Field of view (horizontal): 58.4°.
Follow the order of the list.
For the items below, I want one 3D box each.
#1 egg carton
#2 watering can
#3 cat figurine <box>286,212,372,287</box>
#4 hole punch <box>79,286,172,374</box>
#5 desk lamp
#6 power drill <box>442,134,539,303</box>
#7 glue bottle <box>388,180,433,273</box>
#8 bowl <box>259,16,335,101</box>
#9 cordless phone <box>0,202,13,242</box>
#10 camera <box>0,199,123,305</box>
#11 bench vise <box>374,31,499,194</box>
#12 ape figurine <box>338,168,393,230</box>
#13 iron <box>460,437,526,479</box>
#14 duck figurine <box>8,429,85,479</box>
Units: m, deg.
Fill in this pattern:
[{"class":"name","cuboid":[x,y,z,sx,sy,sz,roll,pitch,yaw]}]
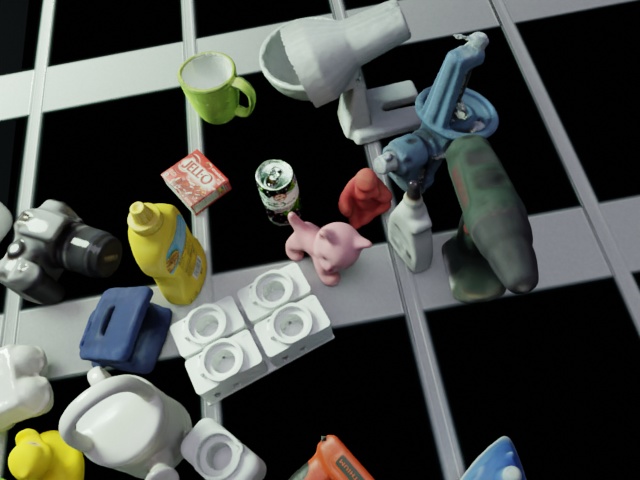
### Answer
[{"class":"egg carton","cuboid":[-0.425,0.202,0.743,0.150,0.069,0.107,-24,62,-7]},{"class":"watering can","cuboid":[-0.214,0.209,0.644,0.172,0.194,0.101,23,66,18]},{"class":"cat figurine","cuboid":[0.007,0.003,0.776,0.127,0.118,0.067,33,70,21]},{"class":"hole punch","cuboid":[-0.265,0.118,0.759,0.101,0.091,0.109,7,63,10]},{"class":"desk lamp","cuboid":[0.056,-0.249,0.852,0.203,0.214,0.118,-15,61,-2]},{"class":"power drill","cuboid":[0.203,-0.004,0.706,0.075,0.209,0.229,-10,61,1]},{"class":"glue bottle","cuboid":[0.120,-0.025,0.746,0.037,0.173,0.078,-28,62,-8]},{"class":"bowl","cuboid":[-0.015,-0.291,0.963,0.167,0.075,0.167,-3,61,5]},{"class":"cordless phone","cuboid":[-0.551,-0.034,0.819,0.094,0.185,0.148,22,66,17]},{"class":"camera","cuboid":[-0.367,0.018,0.819,0.136,0.101,0.143,15,64,14]},{"class":"bench vise","cuboid":[0.172,-0.164,0.790,0.121,0.220,0.208,30,69,21]},{"class":"ape figurine","cuboid":[0.065,-0.068,0.822,0.077,0.092,0.076,5,62,9]},{"class":"iron","cuboid":[0.171,0.314,0.575,0.118,0.141,0.258,14,64,14]},{"class":"duck figurine","cuboid":[-0.334,0.274,0.684,0.077,0.086,0.104,-26,62,-8]}]
